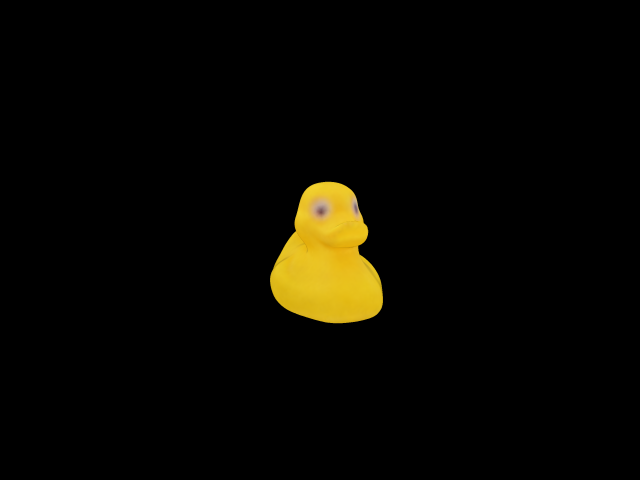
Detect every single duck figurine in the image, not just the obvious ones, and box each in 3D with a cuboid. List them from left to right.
[{"bbox_3d":[0.004,0.001,0.400,0.078,0.086,0.104,-6,15,-23],"label":"duck figurine"}]
